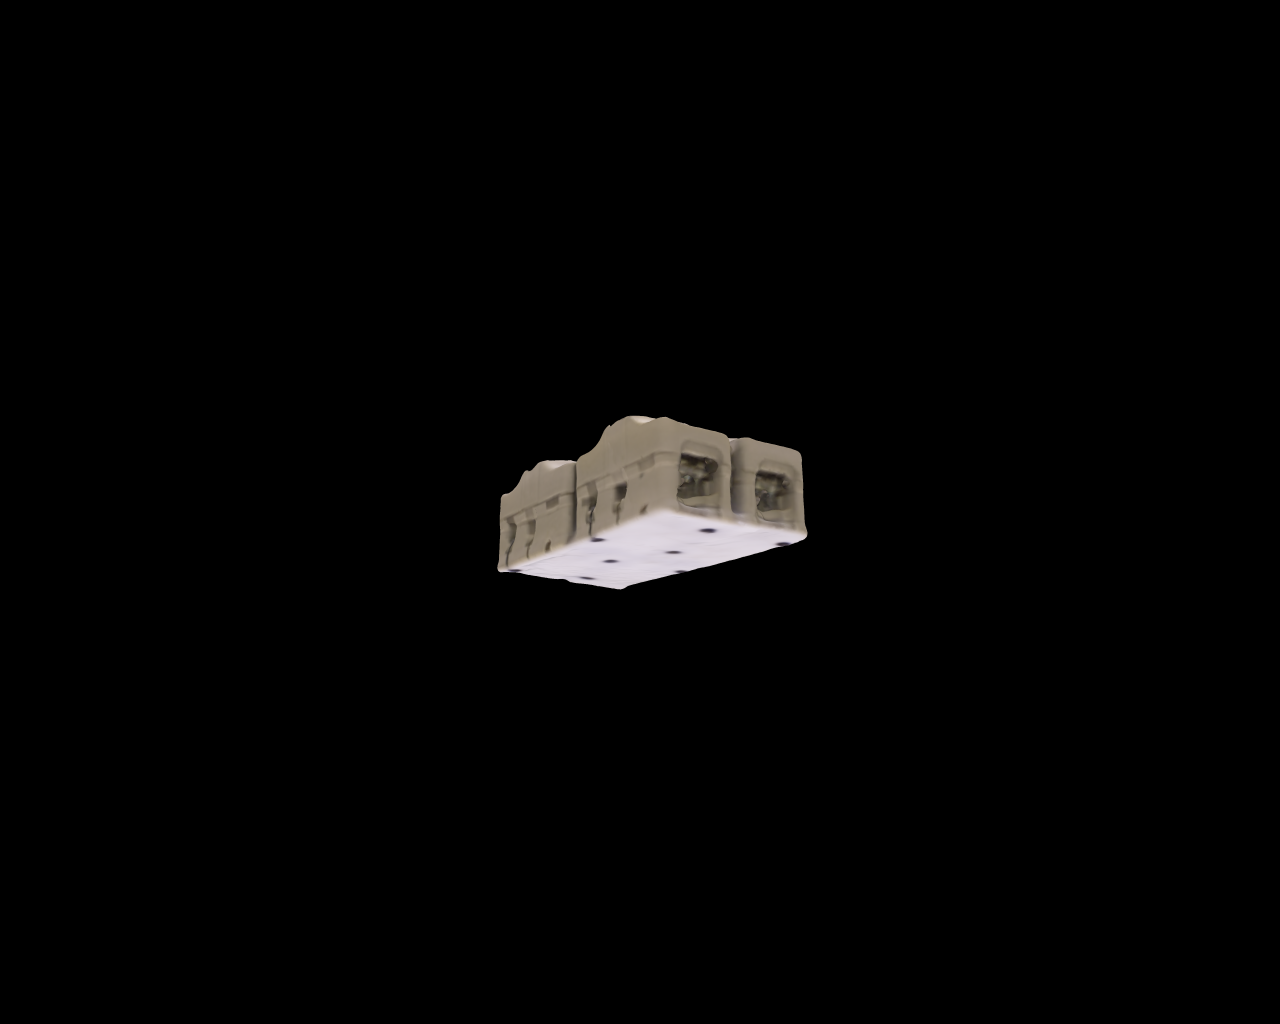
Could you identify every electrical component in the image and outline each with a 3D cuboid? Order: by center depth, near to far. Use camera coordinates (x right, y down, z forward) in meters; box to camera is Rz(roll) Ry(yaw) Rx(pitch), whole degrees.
[{"bbox_3d":[0.001,-0.003,0.650,0.105,0.060,0.186,11,-19,-34],"label":"electrical component"}]
